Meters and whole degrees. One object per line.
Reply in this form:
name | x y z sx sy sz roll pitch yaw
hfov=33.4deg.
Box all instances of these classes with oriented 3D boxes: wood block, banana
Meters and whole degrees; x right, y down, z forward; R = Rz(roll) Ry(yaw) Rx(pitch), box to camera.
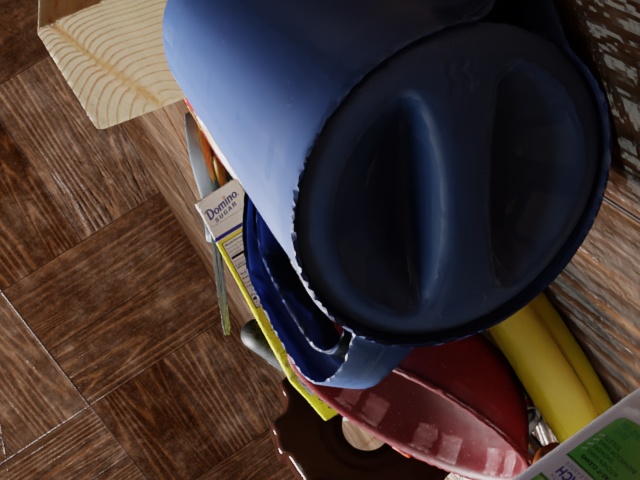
wood block | -0.144 -0.186 0.776 0.206 0.090 0.090 -105 -8 -47
banana | 0.122 0.065 0.602 0.198 0.037 0.070 58 170 -9

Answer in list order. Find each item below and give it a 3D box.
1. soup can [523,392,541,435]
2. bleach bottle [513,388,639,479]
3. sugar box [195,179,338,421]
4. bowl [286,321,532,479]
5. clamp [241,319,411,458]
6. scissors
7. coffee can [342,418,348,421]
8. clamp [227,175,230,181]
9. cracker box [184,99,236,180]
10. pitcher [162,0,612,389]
soup can | 0.099 0.105 0.760 0.102 0.068 0.068 52 170 32
bleach bottle | 0.085 0.170 0.478 0.103 0.250 0.068 45 165 53
sugar box | -0.031 0.045 0.817 0.176 0.048 0.093 55 178 34
bowl | 0.063 0.084 0.638 0.162 0.055 0.162 26 159 11
clamp | 0.010 0.125 0.904 0.171 0.039 0.120 36 179 6
scissors | -0.087 -0.012 0.918 0.096 0.016 0.202 45 -148 -77
coffee can | 0.010 0.105 1.105 0.103 0.102 0.140 46 165 50
clamp | -0.074 -0.047 1.010 0.165 0.036 0.210 106 147 -61
cracker box | -0.033 -0.079 0.816 0.214 0.072 0.164 44 165 50
pitcher | 0.005 -0.057 0.489 0.145 0.149 0.243 62 173 -34
